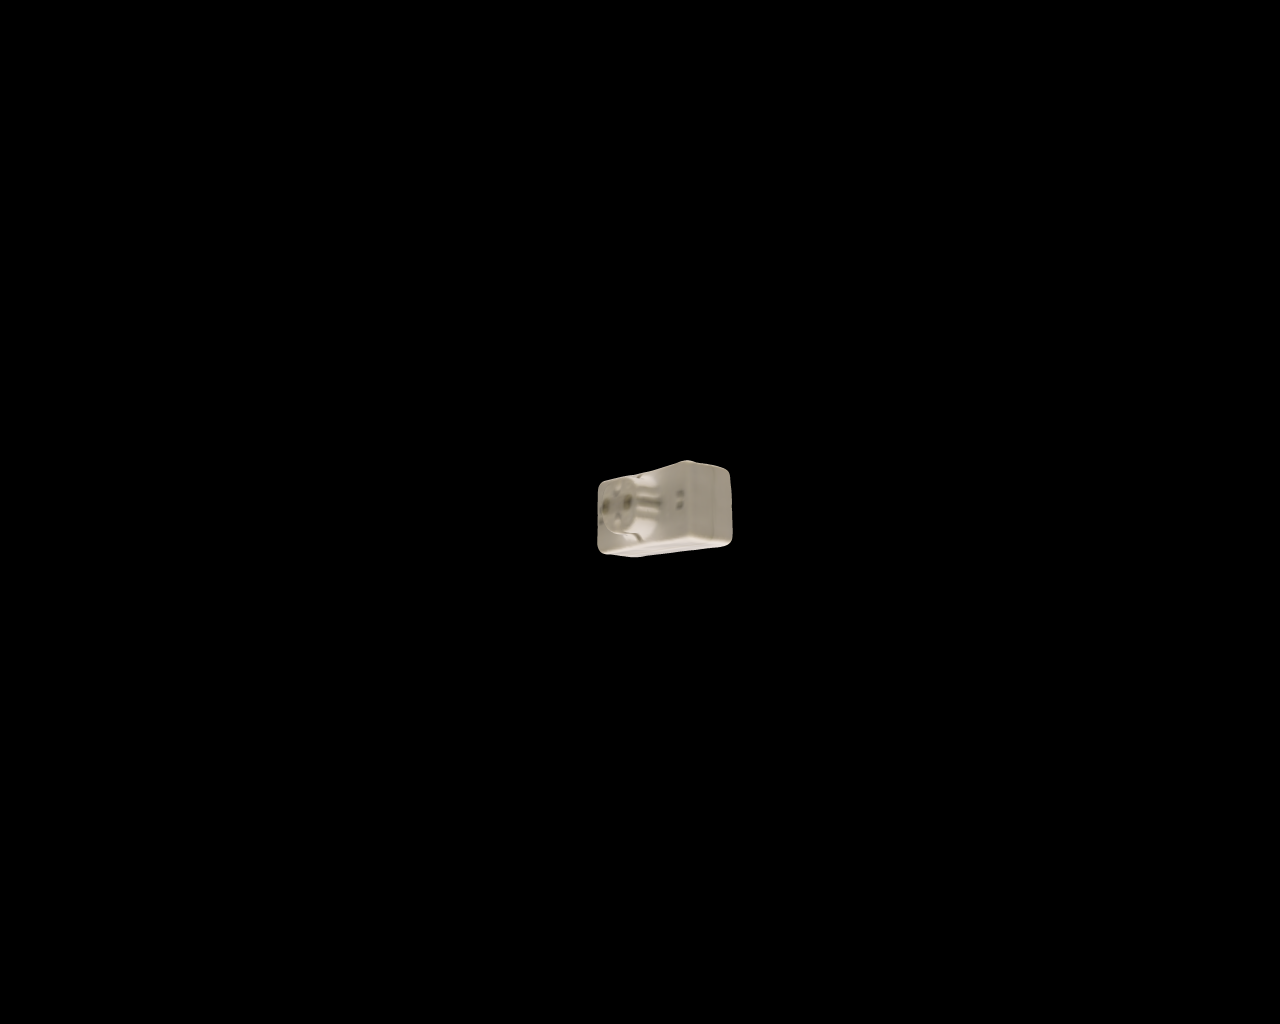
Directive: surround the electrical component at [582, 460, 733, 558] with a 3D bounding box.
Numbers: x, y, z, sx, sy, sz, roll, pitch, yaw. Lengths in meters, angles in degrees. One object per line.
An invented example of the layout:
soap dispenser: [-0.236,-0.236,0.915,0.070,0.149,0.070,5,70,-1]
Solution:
electrical component: [0.001,-0.003,0.650,0.076,0.047,0.083,10,-14,-42]
